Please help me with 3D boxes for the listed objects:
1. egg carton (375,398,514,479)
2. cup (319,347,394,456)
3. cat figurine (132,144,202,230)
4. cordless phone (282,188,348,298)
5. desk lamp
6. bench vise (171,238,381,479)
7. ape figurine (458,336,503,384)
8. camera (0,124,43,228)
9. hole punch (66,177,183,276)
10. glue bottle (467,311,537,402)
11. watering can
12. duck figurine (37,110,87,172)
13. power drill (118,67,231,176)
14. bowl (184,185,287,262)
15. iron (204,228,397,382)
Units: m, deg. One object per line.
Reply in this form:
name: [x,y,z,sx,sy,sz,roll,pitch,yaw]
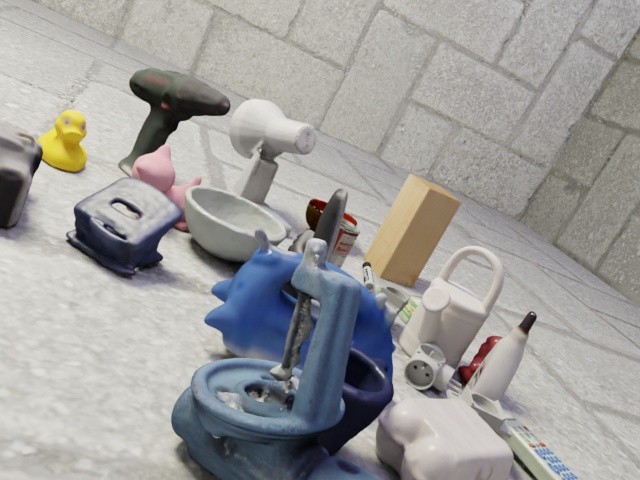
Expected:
egg carton: [0.133,0.223,0.609,0.151,0.069,0.107,13,21,-39]
cup: [0.020,0.162,0.573,0.091,0.095,0.118,36,19,28]
cat figurine: [-0.238,-0.085,0.873,0.128,0.117,0.067,9,24,-46]
cordless phone: [0.008,0.003,0.873,0.094,0.185,0.147,26,16,-3]
desk lamp: [-0.100,-0.151,1.118,0.118,0.213,0.202,8,25,-48]
bench vise: [-0.002,0.124,0.433,0.207,0.219,0.122,31,17,13]
ape figurine: [0.255,0.186,0.873,0.078,0.092,0.076,9,24,-46]
camera: [-0.410,-0.099,0.678,0.137,0.101,0.142,18,19,-29]
hole punch: [-0.243,-0.022,0.721,0.108,0.091,0.101,31,17,12]
glue bottle: [0.237,0.167,0.758,0.037,0.173,0.078,29,16,6]
watering can: [0.206,0.101,0.872,0.100,0.194,0.173,30,17,11]
duck figurine: [-0.405,-0.168,0.920,0.078,0.086,0.104,13,21,-39]
power drill: [-0.267,-0.197,1.006,0.229,0.208,0.076,36,19,28]
bowl: [-0.141,-0.014,0.887,0.167,0.074,0.167,25,17,-8]
iron: [0.003,0.090,0.679,0.259,0.141,0.118,23,17,-14]
